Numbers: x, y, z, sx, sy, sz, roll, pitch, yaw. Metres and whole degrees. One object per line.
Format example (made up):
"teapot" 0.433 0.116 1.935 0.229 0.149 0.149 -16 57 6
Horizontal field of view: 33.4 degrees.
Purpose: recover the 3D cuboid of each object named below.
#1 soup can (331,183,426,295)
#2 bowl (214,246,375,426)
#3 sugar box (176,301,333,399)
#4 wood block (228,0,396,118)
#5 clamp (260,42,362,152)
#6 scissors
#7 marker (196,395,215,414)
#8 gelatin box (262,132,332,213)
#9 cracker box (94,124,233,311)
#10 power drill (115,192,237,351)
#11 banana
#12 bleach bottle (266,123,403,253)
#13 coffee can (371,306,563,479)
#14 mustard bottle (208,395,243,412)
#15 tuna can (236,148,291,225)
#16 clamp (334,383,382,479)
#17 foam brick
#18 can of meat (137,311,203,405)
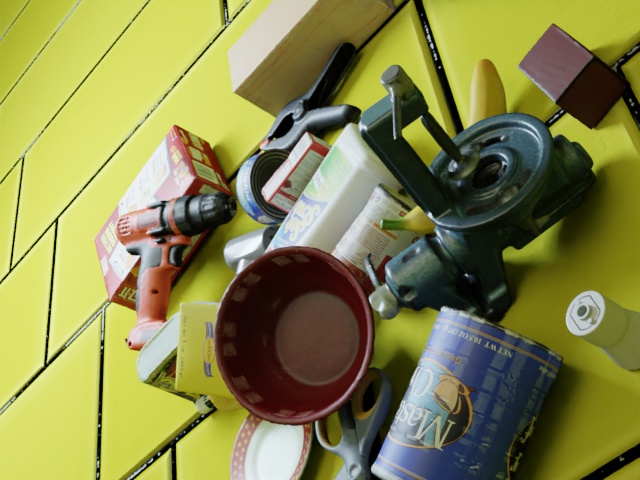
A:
"soup can" 0.056 0.004 1.041 0.102 0.068 0.069 -56 32 9
"bowl" -0.015 0.088 0.975 0.162 0.055 0.162 -4 80 26
"sugar box" -0.057 0.113 1.052 0.176 0.048 0.093 3 90 29
"wood block" -0.014 -0.256 1.317 0.206 0.090 0.091 -43 37 28
"clamp" -0.008 -0.146 1.276 0.172 0.039 0.120 -46 30 31
"scissors" 0.044 0.181 0.904 0.096 0.016 0.202 -50 29 10
"marker" -0.096 0.161 1.189 0.121 0.020 0.020 -38 39 34
"gelatin box" -0.010 -0.066 1.183 0.089 0.073 0.030 -51 32 19
"cracker box" -0.215 -0.028 1.455 0.214 0.072 0.164 -53 33 16
"power drill" -0.174 0.040 1.304 0.185 0.057 0.187 -12 73 35
"banana" 0.134 -0.078 0.996 0.197 0.069 0.037 -58 0 -13
"bleach bottle" -0.008 0.001 1.142 0.251 0.068 0.102 -54 28 17
"coffee can" 0.114 0.136 0.827 0.103 0.102 0.140 15 79 58
"mustard bottle" -0.043 0.097 1.105 0.192 0.058 0.096 -33 67 25
"tuna can" -0.054 -0.061 1.231 0.034 0.086 0.086 -15 55 52
"clamp" 0.056 0.198 0.926 0.165 0.036 0.210 -14 52 51
"foam brick" 0.219 -0.144 0.930 0.051 0.053 0.078 -52 33 17
"can of meat" -0.149 0.135 1.224 0.102 0.083 0.057 -46 36 25
